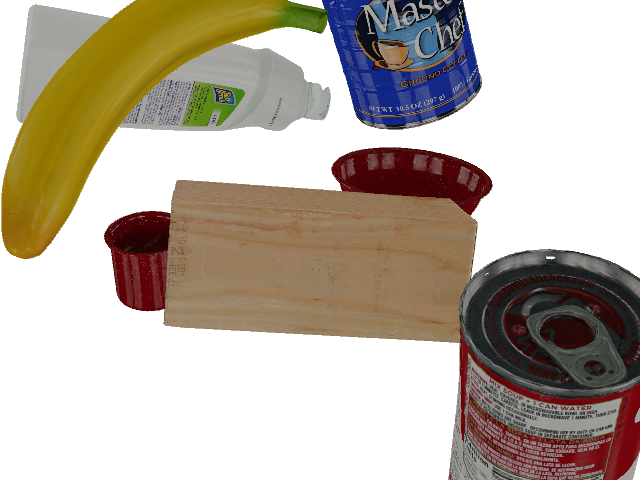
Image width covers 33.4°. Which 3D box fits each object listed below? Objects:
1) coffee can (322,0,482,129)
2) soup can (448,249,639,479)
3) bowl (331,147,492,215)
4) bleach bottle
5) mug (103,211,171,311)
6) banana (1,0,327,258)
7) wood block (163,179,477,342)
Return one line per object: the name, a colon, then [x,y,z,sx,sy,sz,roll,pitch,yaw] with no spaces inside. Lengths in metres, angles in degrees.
coffee can: [0.057,-0.169,0.797,0.103,0.140,0.103,-14,33,9]
soup can: [0.080,0.064,0.379,0.068,0.102,0.068,-1,39,1]
bowl: [0.090,-0.043,1.078,0.162,0.055,0.162,4,23,-2]
bleach bottle: [-0.117,-0.127,0.882,0.250,0.068,0.103,7,-31,-16]
mug: [-0.199,0.021,1.198,0.117,0.081,0.093,26,40,35]
banana: [-0.086,-0.074,0.502,0.070,0.197,0.037,38,-23,24]
wood block: [-0.004,0.014,0.760,0.206,0.090,0.091,4,11,-6]
